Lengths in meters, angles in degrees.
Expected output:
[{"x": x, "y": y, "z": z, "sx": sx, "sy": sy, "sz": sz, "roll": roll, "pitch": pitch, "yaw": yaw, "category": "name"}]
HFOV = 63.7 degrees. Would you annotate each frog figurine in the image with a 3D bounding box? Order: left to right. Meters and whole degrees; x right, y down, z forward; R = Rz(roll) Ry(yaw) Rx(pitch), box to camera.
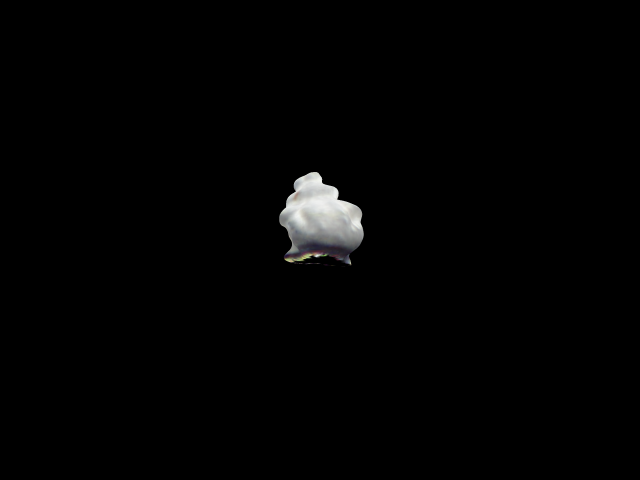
[{"x": 0.003, "y": -0.043, "z": 0.850, "sx": 0.137, "sy": 0.161, "sz": 0.121, "roll": -1, "pitch": -14, "yaw": 4, "category": "frog figurine"}]
